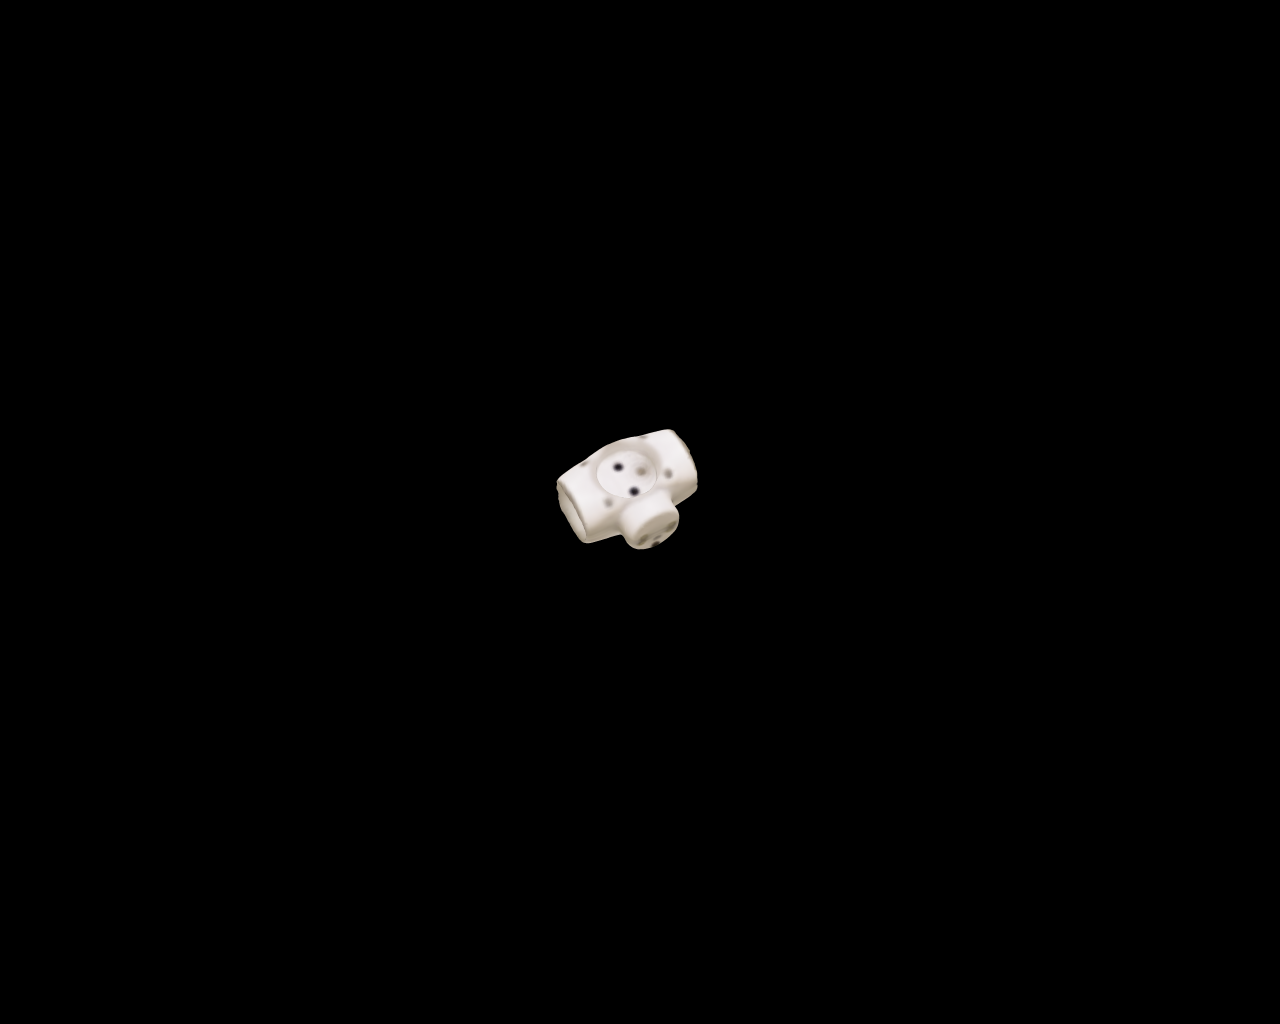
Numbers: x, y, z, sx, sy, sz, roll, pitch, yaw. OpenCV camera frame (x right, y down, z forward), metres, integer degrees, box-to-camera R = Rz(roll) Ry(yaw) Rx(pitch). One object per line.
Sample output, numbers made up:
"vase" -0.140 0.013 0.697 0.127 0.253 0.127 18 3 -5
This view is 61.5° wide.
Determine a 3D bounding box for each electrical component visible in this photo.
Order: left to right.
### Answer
"electrical component" 0.001 -0.003 0.650 0.077 0.079 0.044 -25 -27 -14
